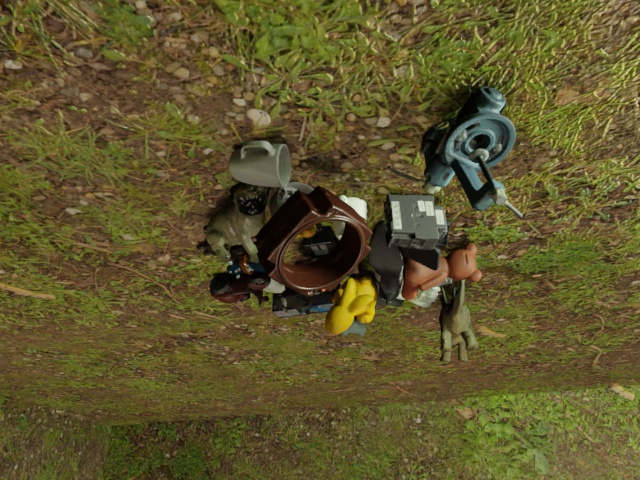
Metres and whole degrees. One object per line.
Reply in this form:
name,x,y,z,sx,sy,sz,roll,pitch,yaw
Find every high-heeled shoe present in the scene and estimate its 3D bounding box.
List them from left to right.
high-heeled shoe,0.172,0.051,1.373,0.086,0.145,0.248,0,112,10

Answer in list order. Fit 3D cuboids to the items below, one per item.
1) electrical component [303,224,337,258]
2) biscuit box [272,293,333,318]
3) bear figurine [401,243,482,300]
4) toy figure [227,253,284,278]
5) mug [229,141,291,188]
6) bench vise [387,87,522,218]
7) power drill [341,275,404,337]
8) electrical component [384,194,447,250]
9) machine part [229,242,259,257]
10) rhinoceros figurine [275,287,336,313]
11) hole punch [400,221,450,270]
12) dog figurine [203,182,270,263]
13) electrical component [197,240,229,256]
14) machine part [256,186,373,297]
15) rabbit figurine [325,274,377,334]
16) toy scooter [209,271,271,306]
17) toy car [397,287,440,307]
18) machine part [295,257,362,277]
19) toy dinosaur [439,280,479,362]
electrical component,-0.003,-0.004,1.303,0.075,0.048,0.119,-7,152,8
biscuit box,-0.043,0.188,1.635,0.203,0.063,0.059,-10,150,14
bear figurine,0.310,0.077,1.398,0.196,0.120,0.131,-6,155,-3
toy figure,-0.172,0.063,1.407,0.155,0.064,0.058,-8,-172,21
mug,-0.119,-0.145,1.009,0.107,0.081,0.109,0,157,16
bench vise,0.247,-0.129,0.907,0.129,0.241,0.223,21,128,-29
power drill,0.125,0.188,1.584,0.232,0.086,0.207,13,118,-37
electrical component,0.210,-0.039,1.178,0.134,0.115,0.058,4,153,-5
machine part,-0.157,0.013,1.309,0.139,0.039,0.084,-10,-173,20
rhinoceros figurine,-0.034,0.156,1.524,0.190,0.112,0.073,-8,152,-8
hole punch,0.251,-0.002,1.296,0.116,0.092,0.142,24,161,20
dog figurine,-0.188,-0.060,1.166,0.172,0.121,0.190,2,133,5
electrical component,-0.261,0.019,1.358,0.094,0.021,0.063,-11,150,15
machine part,-0.010,0.008,1.085,0.201,0.087,0.201,-47,134,13
rabbit figurine,0.082,0.174,1.392,0.122,0.173,0.162,42,139,9
toy scooter,-0.216,0.146,1.533,0.184,0.075,0.135,-12,141,13
toy car,0.267,0.142,1.540,0.201,0.056,0.073,20,105,-33
machine part,0.021,0.071,1.368,0.179,0.056,0.179,-6,175,-1
toy dinosaur,0.402,0.238,1.603,0.105,0.198,0.470,-2,151,3
